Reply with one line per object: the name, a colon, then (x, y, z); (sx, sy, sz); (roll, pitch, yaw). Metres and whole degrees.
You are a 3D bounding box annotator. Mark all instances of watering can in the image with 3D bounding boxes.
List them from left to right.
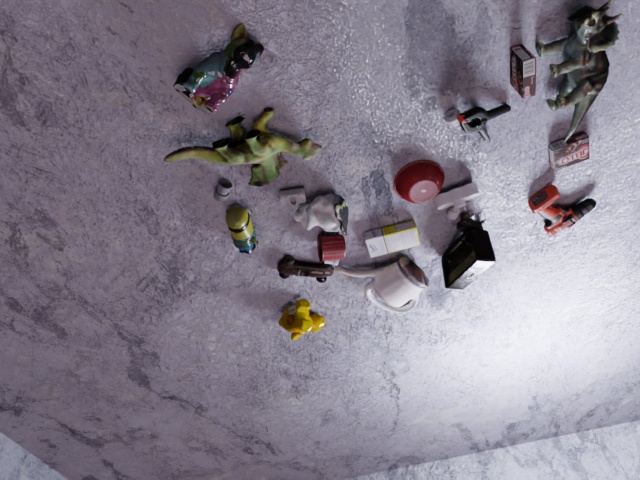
watering can: (0.239, 0.141, 1.826); (0.344, 0.221, 0.106); (37, 28, -23)

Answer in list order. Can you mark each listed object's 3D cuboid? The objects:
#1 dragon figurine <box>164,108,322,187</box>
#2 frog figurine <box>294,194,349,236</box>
dragon figurine: (-0.198, -0.224, 1.443); (0.409, 0.125, 0.237); (-16, -40, 9)
frog figurine: (0.005, -0.081, 1.603); (0.159, 0.125, 0.135); (2, -29, 25)
